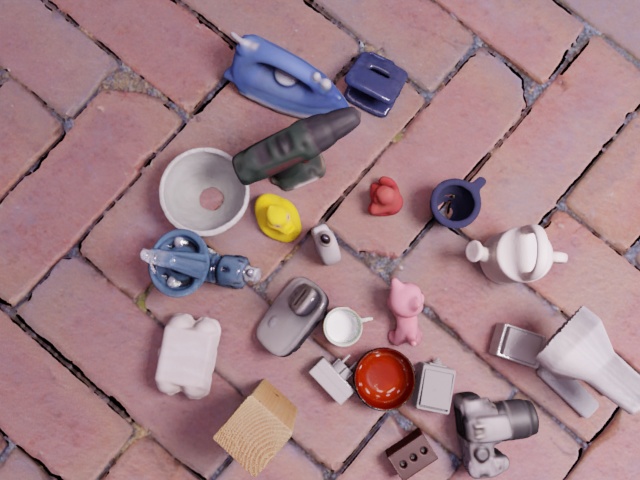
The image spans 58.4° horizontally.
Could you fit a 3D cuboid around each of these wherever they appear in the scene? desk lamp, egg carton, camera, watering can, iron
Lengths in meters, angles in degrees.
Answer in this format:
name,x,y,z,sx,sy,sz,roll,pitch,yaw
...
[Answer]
name,x,y,z,sx,sy,sz,roll,pitch,yaw
desk lamp,0.454,0.214,0.975,0.203,0.213,0.118,44,86,5
egg carton,-0.242,0.212,1.049,0.107,0.069,0.150,9,84,1
camera,0.318,0.342,1.018,0.137,0.101,0.143,-7,84,-1
watering can,0.346,0.028,1.006,0.173,0.194,0.101,-18,84,-2
iron,-0.053,-0.309,1.070,0.258,0.141,0.119,24,84,3

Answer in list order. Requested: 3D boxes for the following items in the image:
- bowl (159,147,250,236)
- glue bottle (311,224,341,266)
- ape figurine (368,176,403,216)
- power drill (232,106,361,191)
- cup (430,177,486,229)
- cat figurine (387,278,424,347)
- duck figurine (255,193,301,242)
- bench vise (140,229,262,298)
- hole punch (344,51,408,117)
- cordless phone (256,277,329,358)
name,x,y,z,sx,sy,sz,roll,pitch,yaw
bowl,-0.212,-0.085,1.079,0.167,0.075,0.167,0,84,0
glue bottle,0.009,0.004,1.019,0.037,0.173,0.078,-26,84,-2
ape figurine,0.121,-0.080,1.069,0.076,0.092,0.078,41,85,4
power drill,-0.038,-0.155,1.019,0.229,0.208,0.075,-24,84,-2
cup,0.253,-0.070,1.066,0.118,0.095,0.091,-41,85,-4
cat figurine,0.158,0.131,1.033,0.067,0.118,0.128,-6,84,0
duck figurine,-0.081,-0.046,1.069,0.077,0.086,0.104,-41,85,-4
bench vise,-0.213,0.032,0.993,0.207,0.220,0.121,-9,84,-1
hole punch,0.105,-0.307,1.094,0.108,0.091,0.101,27,85,3
cordless phone,-0.050,0.136,0.999,0.094,0.185,0.148,34,85,4
